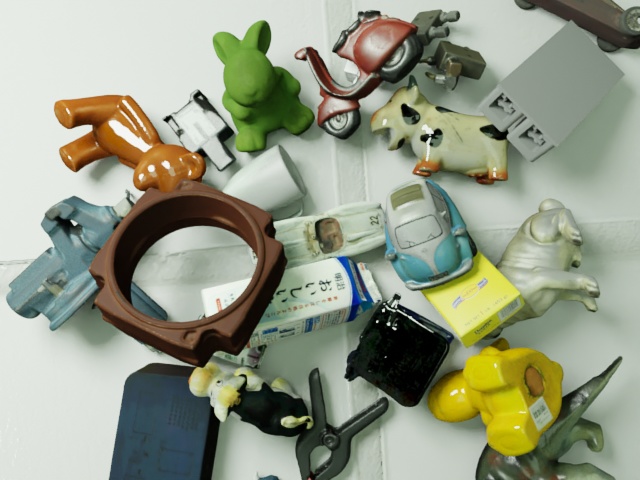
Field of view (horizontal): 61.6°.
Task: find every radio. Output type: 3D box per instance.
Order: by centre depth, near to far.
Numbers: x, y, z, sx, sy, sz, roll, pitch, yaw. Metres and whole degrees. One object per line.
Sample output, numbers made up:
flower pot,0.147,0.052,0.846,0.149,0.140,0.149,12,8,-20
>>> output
radio,-0.219,0.296,0.763,0.131,0.073,0.229,8,87,4

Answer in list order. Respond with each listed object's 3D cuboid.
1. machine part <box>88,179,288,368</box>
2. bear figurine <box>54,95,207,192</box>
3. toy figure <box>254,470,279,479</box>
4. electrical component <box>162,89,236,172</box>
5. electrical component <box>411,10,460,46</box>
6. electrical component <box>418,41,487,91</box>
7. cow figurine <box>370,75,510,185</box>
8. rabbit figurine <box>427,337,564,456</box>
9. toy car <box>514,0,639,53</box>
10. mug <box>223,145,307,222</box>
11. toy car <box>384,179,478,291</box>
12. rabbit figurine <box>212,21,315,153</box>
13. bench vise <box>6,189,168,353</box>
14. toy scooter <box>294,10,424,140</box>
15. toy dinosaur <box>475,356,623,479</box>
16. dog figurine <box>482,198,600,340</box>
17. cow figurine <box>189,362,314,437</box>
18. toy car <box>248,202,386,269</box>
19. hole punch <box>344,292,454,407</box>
machine part,-0.158,0.035,0.663,0.202,0.087,0.201,24,63,9
bear figurine,-0.257,-0.111,0.745,0.132,0.120,0.196,-30,69,-37
toy figure,-0.113,0.399,0.762,0.154,0.058,0.064,-46,125,-1
electrical component,-0.165,-0.152,0.788,0.075,0.048,0.119,-42,87,1
electrical component,0.150,-0.306,0.773,0.094,0.021,0.063,11,59,42
electrical component,0.185,-0.246,0.752,0.078,0.102,0.045,11,127,-14
cow figurine,0.168,-0.151,0.752,0.195,0.085,0.127,9,86,0
rabbit figurine,0.220,0.192,0.713,0.162,0.173,0.122,-29,86,-43
toy car,0.362,-0.325,0.745,0.202,0.089,0.053,28,93,5
mug,-0.079,-0.068,0.773,0.107,0.081,0.109,-24,124,10
toy car,0.131,-0.025,0.695,0.109,0.102,0.162,-19,51,16
rabbit figurine,-0.080,-0.213,0.725,0.121,0.170,0.159,-14,88,2
bench vise,-0.301,0.059,0.759,0.223,0.129,0.240,-46,107,-9
toy scooter,0.041,-0.240,0.728,0.135,0.075,0.184,48,113,6
toy dinosaur,0.273,0.335,0.718,0.192,0.131,0.404,12,82,3
dog figurine,0.262,0.042,0.741,0.191,0.121,0.172,-14,53,19
cow figurine,-0.090,0.216,0.711,0.167,0.098,0.068,28,85,-36
toy car,-0.002,-0.002,0.763,0.202,0.056,0.073,-14,87,-5
hole punch,0.116,0.153,0.748,0.116,0.092,0.142,32,100,22
